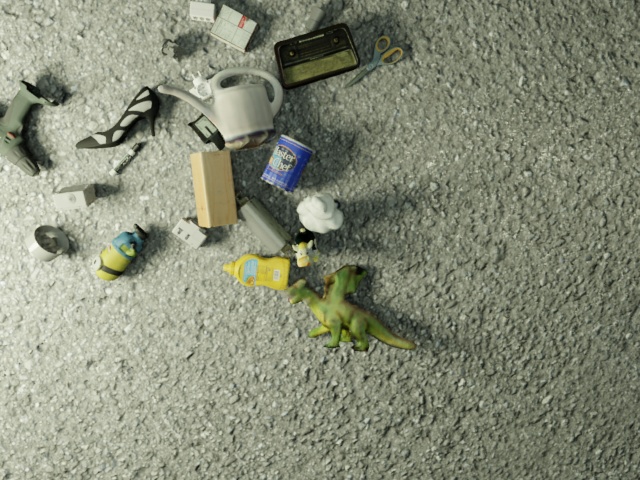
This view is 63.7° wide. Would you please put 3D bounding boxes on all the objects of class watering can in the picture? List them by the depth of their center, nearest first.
[{"bbox_3d":[-0.251,-0.357,1.420,0.350,0.104,0.223,-18,98,-26],"label":"watering can"}]

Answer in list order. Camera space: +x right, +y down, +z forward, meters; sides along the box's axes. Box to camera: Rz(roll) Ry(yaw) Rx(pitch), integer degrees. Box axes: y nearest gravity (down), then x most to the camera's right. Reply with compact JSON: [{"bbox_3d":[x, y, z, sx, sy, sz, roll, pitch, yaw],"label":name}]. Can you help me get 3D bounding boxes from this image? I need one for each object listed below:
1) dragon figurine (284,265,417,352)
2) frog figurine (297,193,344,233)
[{"bbox_3d":[0.093,0.196,1.534,0.410,0.122,0.243,5,87,-7],"label":"dragon figurine"},{"bbox_3d":[0.004,-0.074,1.466,0.137,0.160,0.122,28,95,-8],"label":"frog figurine"}]
